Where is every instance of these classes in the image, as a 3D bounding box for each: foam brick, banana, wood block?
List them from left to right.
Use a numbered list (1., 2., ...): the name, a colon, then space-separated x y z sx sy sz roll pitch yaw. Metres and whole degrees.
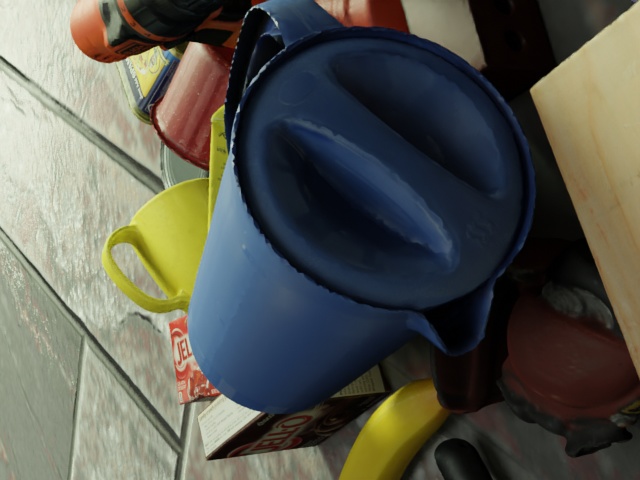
1. banana: 0.041 0.157 0.680 0.070 0.037 0.198 41 125 45
2. foam brick: 0.084 -0.116 0.576 0.051 0.052 0.078 -33 66 53
3. wood block: 0.173 0.010 0.414 0.090 0.090 0.206 -40 59 50

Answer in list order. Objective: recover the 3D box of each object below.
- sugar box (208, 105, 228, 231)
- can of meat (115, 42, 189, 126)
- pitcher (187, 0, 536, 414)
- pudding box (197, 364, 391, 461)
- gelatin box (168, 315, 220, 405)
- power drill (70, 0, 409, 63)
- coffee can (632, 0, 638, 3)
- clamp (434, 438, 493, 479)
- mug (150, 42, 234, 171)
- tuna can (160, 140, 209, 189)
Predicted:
1. sugar box: -0.040 -0.012 0.720 0.048 0.093 0.176 10 117 16
2. can of meat: -0.128 -0.161 0.895 0.084 0.057 0.102 -48 54 45
3. pitcher: -0.004 0.001 0.548 0.243 0.145 0.149 124 166 -63
4. pudding box: -0.020 0.112 0.721 0.114 0.089 0.039 -48 53 47
5. gelatin box: -0.093 0.095 0.886 0.089 0.030 0.073 -23 73 55
6. power drill: -0.038 -0.141 0.638 0.185 0.187 0.057 0 91 58
7. coffee can: 0.123 -0.170 0.465 0.140 0.102 0.103 46 130 45
8. clamp: 0.108 0.185 0.576 0.172 0.039 0.120 19 119 55
9. mug: -0.067 -0.115 0.785 0.117 0.093 0.082 -93 28 -50
10. tuna can: -0.099 -0.068 0.879 0.086 0.033 0.086 8 99 57
